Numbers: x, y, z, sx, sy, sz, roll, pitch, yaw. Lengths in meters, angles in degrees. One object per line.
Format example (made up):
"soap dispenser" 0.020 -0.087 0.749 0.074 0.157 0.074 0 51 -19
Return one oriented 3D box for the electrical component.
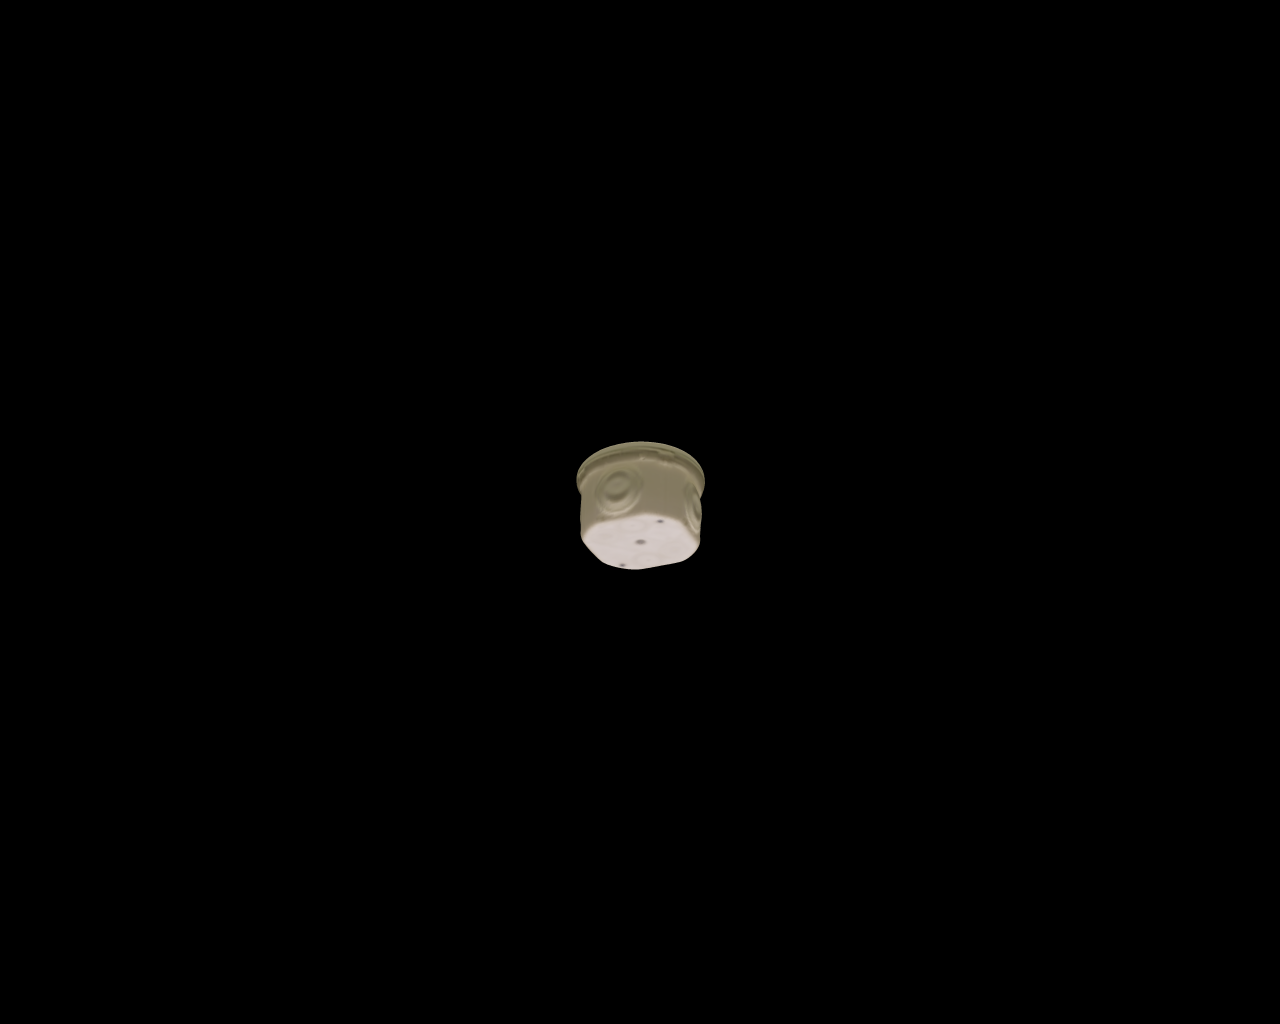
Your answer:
"electrical component" 0.001 -0.003 0.650 0.080 0.051 0.080 0 -31 0
